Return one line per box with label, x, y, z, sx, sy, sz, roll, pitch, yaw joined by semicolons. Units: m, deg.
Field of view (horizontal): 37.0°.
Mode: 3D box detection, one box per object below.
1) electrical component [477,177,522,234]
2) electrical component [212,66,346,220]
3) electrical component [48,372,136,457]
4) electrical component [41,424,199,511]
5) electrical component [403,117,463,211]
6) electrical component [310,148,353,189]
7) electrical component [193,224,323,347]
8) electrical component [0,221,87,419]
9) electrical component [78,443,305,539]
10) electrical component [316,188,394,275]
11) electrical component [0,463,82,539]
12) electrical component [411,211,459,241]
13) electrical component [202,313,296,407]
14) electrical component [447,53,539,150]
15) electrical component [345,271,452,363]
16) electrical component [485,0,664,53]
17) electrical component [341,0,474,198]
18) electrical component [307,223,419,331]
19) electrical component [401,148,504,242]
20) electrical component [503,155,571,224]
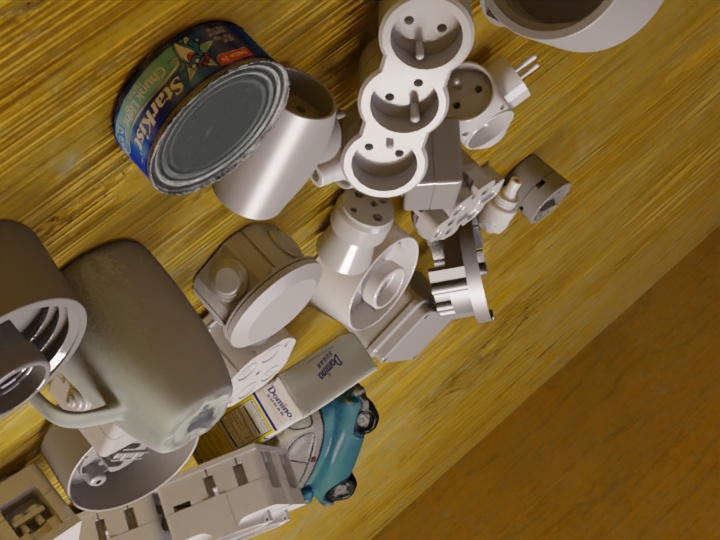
electrical component;0.141;-0.066;1.064;0.035;0.035;0.061;-25;153;-47
electrical component;-0.038;-0.075;0.607;0.079;0.044;0.077;-25;156;-47
electrical component;-0.148;0.071;0.677;0.096;0.061;0.061;-25;156;-47
electrical component;-0.167;0.118;0.744;0.099;0.064;0.099;-39;163;-14
electrical component;0.030;-0.072;0.757;0.076;0.047;0.083;-3;171;1
electrical component;-0.004;-0.072;0.696;0.062;0.048;0.048;-25;157;-26
electrical component;-0.069;0.010;0.731;0.080;0.051;0.080;-39;163;-14
electrical component;-0.182;0.036;0.513;0.108;0.060;0.108;-40;163;-14
electrical component;-0.149;0.210;0.905;0.186;0.060;0.105;-23;165;6
electrical component;-0.003;-0.030;0.798;0.045;0.045;0.055;-29;158;-40
electrical component;-0.269;0.203;0.716;0.150;0.061;0.089;-32;160;-34
electrical component;0.063;-0.045;0.896;0.043;0.043;0.062;-53;-177;29
electrical component;-0.091;0.059;0.798;0.080;0.051;0.080;-39;163;-14
electrical component;0.097;-0.128;0.779;0.079;0.044;0.077;-36;164;7
electrical component;0.041;0.046;1.068;0.078;0.057;0.113;-47;163;12
electrical component;0.117;-0.179;0.610;0.060;0.108;0.108;-11;145;-51
electrical component;0.025;-0.117;0.632;0.073;0.052;0.138;-89;-166;-48
electrical component;0.000;0.000;0.888;0.099;0.064;0.099;-42;153;-28
electrical component;0.066;-0.066;0.848;0.078;0.057;0.058;-36;162;-25
electrical component;0.177;-0.083;1.085;0.055;0.047;0.055;-39;163;-14
